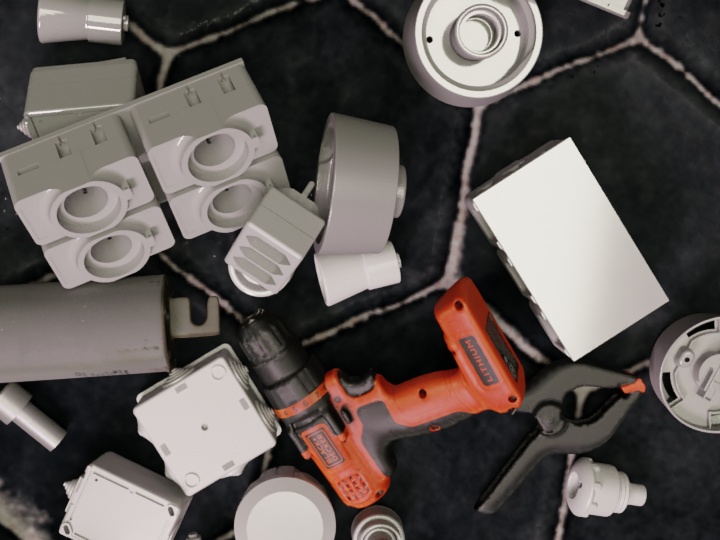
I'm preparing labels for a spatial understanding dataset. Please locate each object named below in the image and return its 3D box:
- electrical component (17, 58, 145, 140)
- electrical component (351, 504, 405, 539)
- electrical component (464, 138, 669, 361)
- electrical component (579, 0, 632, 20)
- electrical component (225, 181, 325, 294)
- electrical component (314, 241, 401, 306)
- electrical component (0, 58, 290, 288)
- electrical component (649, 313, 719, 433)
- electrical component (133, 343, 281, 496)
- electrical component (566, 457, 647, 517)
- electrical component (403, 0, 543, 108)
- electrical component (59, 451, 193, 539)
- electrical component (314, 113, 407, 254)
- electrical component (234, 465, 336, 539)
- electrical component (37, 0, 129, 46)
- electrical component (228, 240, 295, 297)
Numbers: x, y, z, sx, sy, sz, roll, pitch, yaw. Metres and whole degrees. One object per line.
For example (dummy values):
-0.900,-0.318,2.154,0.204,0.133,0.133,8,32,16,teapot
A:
-0.211,-0.119,0.817,0.096,0.061,0.061,-5,52,-1,electrical component
0.015,0.218,0.870,0.043,0.062,0.043,0,96,-3,electrical component
0.161,-0.018,0.853,0.089,0.061,0.150,-33,97,1,electrical component
0.165,-0.232,0.815,0.100,0.099,0.048,21,107,-5,electrical component
-0.055,-0.034,0.796,0.047,0.065,0.076,34,57,-5,electrical component
0.000,0.000,0.858,0.065,0.044,0.044,-14,96,-6,electrical component
-0.152,-0.066,0.793,0.186,0.105,0.060,-23,54,-8,electrical component
0.287,0.081,0.869,0.099,0.064,0.099,0,96,-3,electrical component
-0.122,0.120,0.859,0.100,0.048,0.099,-31,97,0,electrical component
0.204,0.181,0.886,0.062,0.048,0.048,10,95,-11,electrical component
0.090,-0.182,0.834,0.108,0.060,0.108,0,96,-3,electrical component
-0.190,0.189,0.860,0.096,0.061,0.061,25,94,2,electrical component
0.002,-0.063,0.821,0.060,0.108,0.108,5,96,-10,electrical component
-0.060,0.201,0.870,0.080,0.051,0.080,0,96,-3,electrical component
-0.211,-0.193,0.827,0.065,0.044,0.044,5,96,-8,electrical component
-0.078,-0.006,0.850,0.055,0.047,0.055,0,96,-3,electrical component
